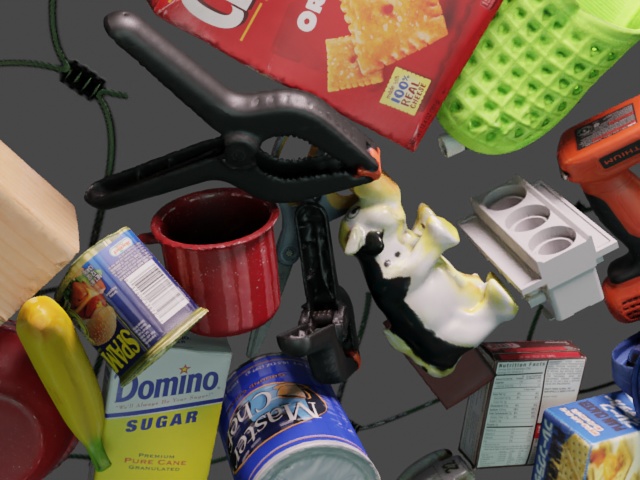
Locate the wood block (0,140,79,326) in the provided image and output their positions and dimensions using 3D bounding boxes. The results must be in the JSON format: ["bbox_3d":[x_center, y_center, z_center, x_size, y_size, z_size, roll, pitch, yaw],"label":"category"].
[{"bbox_3d":[-0.266,-0.044,0.703,0.091,0.090,0.206,-42,117,5],"label":"wood block"}]

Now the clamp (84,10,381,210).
[{"bbox_3d":[-0.063,-0.064,0.745,0.209,0.036,0.165,14,134,-14],"label":"clamp"}]

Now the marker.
[{"bbox_3d":[0.151,-0.096,0.836,0.121,0.020,0.020,-23,116,-6],"label":"marker"}]

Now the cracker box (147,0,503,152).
[{"bbox_3d":[0.013,-0.181,0.732,0.213,0.072,0.164,25,104,-23],"label":"cracker box"}]

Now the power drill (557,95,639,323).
[{"bbox_3d":[0.289,-0.029,0.856,0.185,0.057,0.187,-25,115,21],"label":"power drill"}]

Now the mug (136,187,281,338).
[{"bbox_3d":[-0.084,0.018,0.786,0.117,0.093,0.081,-4,119,3],"label":"mug"}]

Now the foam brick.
[{"bbox_3d":[0.099,0.090,0.882,0.051,0.053,0.078,-37,116,1],"label":"foam brick"}]

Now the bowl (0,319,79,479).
[{"bbox_3d":[-0.256,0.141,0.804,0.162,0.055,0.162,-5,113,-13],"label":"bowl"}]

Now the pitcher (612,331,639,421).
[{"bbox_3d":[0.373,0.092,0.890,0.242,0.149,0.145,-24,161,-35],"label":"pitcher"}]

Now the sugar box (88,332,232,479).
[{"bbox_3d":[-0.131,0.156,0.850,0.093,0.048,0.176,6,112,-17],"label":"sugar box"}]

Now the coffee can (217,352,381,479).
[{"bbox_3d":[-0.021,0.165,0.831,0.102,0.140,0.103,-6,114,-13],"label":"coffee can"}]

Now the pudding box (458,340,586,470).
[{"bbox_3d":[0.176,0.144,0.935,0.090,0.039,0.113,1,110,-17],"label":"pudding box"}]

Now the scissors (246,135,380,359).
[{"bbox_3d":[-0.005,0.001,0.836,0.096,0.016,0.202,-1,113,-15],"label":"scissors"}]

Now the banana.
[{"bbox_3d":[-0.179,0.088,0.749,0.037,0.070,0.198,-33,145,-19],"label":"banana"}]

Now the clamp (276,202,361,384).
[{"bbox_3d":[0.003,0.050,0.817,0.039,0.171,0.120,6,70,14],"label":"clamp"}]

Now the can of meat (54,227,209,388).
[{"bbox_3d":[-0.136,0.047,0.749,0.084,0.102,0.057,49,58,0],"label":"can of meat"}]
